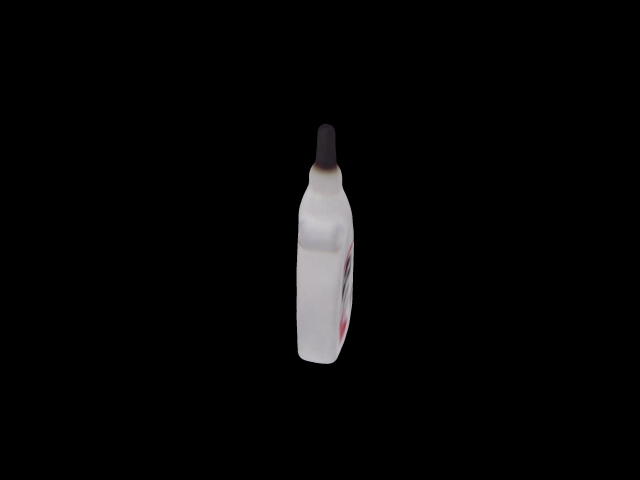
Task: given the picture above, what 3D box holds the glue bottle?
[{"bbox_3d":[0.004,0.001,0.400,0.037,0.173,0.078,5,36,7],"label":"glue bottle"}]
